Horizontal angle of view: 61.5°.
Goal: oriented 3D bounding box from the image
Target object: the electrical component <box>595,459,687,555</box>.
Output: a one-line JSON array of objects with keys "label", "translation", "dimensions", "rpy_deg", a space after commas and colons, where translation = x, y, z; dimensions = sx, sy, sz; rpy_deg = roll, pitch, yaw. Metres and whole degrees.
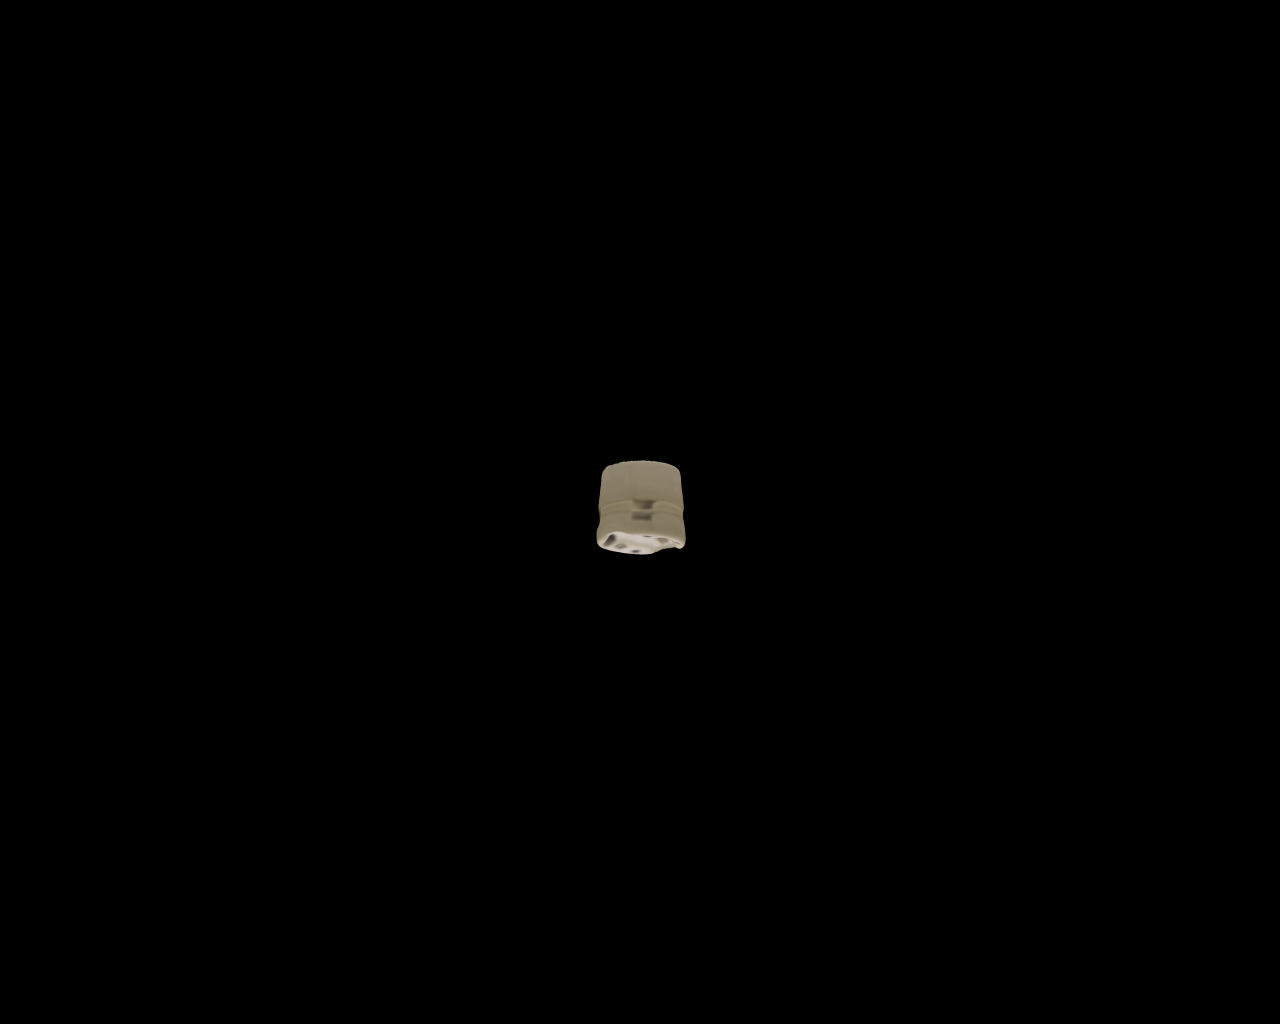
[{"label": "electrical component", "translation": [0.001, -0.003, 0.650], "dimensions": [0.055, 0.047, 0.055], "rpy_deg": [0, -15, 0]}]
